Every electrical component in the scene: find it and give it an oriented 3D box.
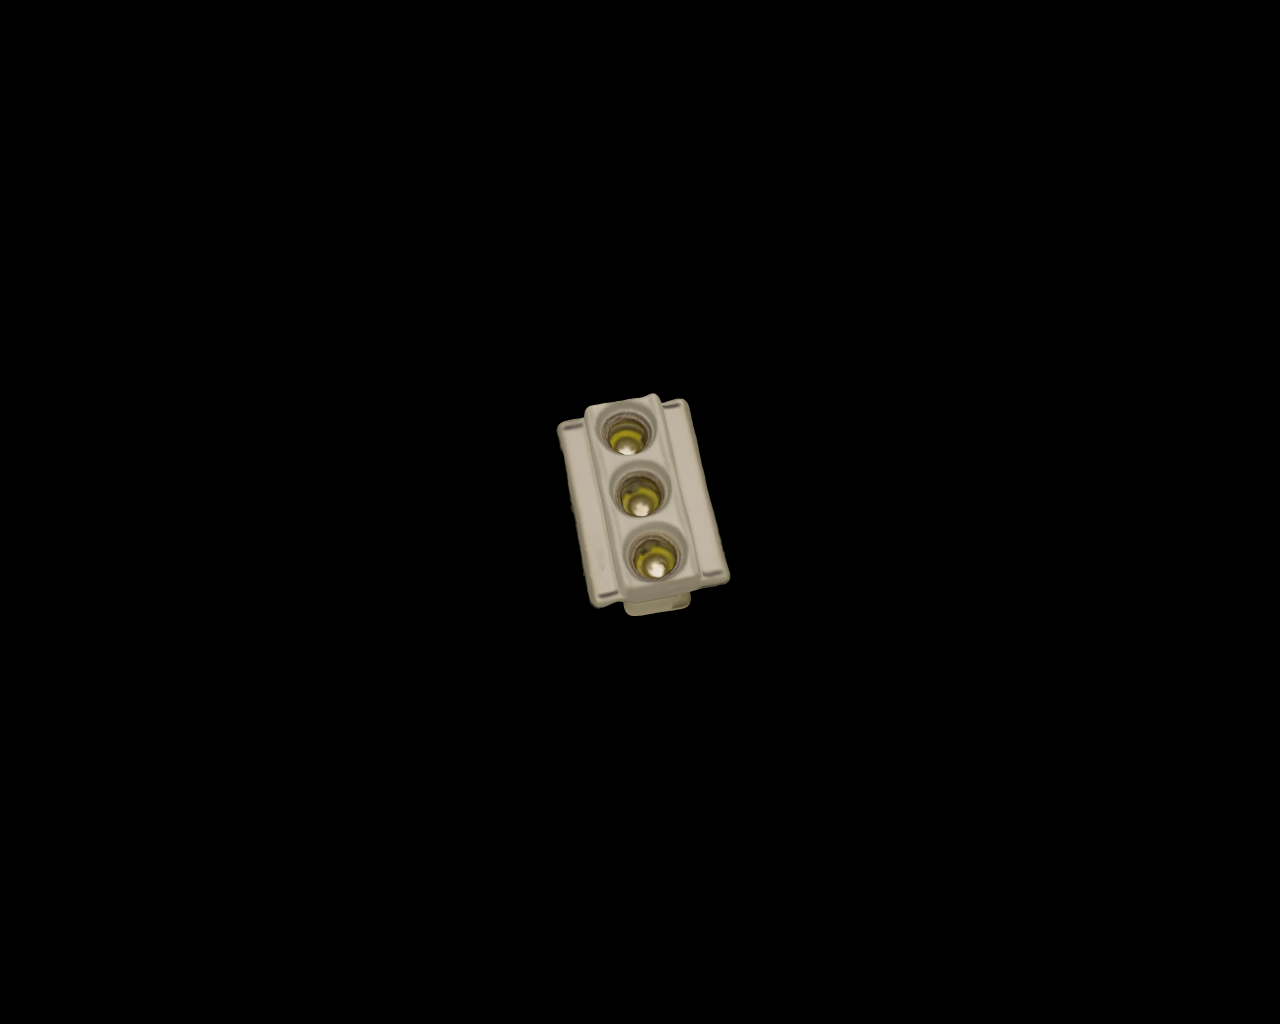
[{"bbox_3d":[0.001,-0.003,0.650,0.079,0.121,0.063,-11,-24,-5],"label":"electrical component"}]
